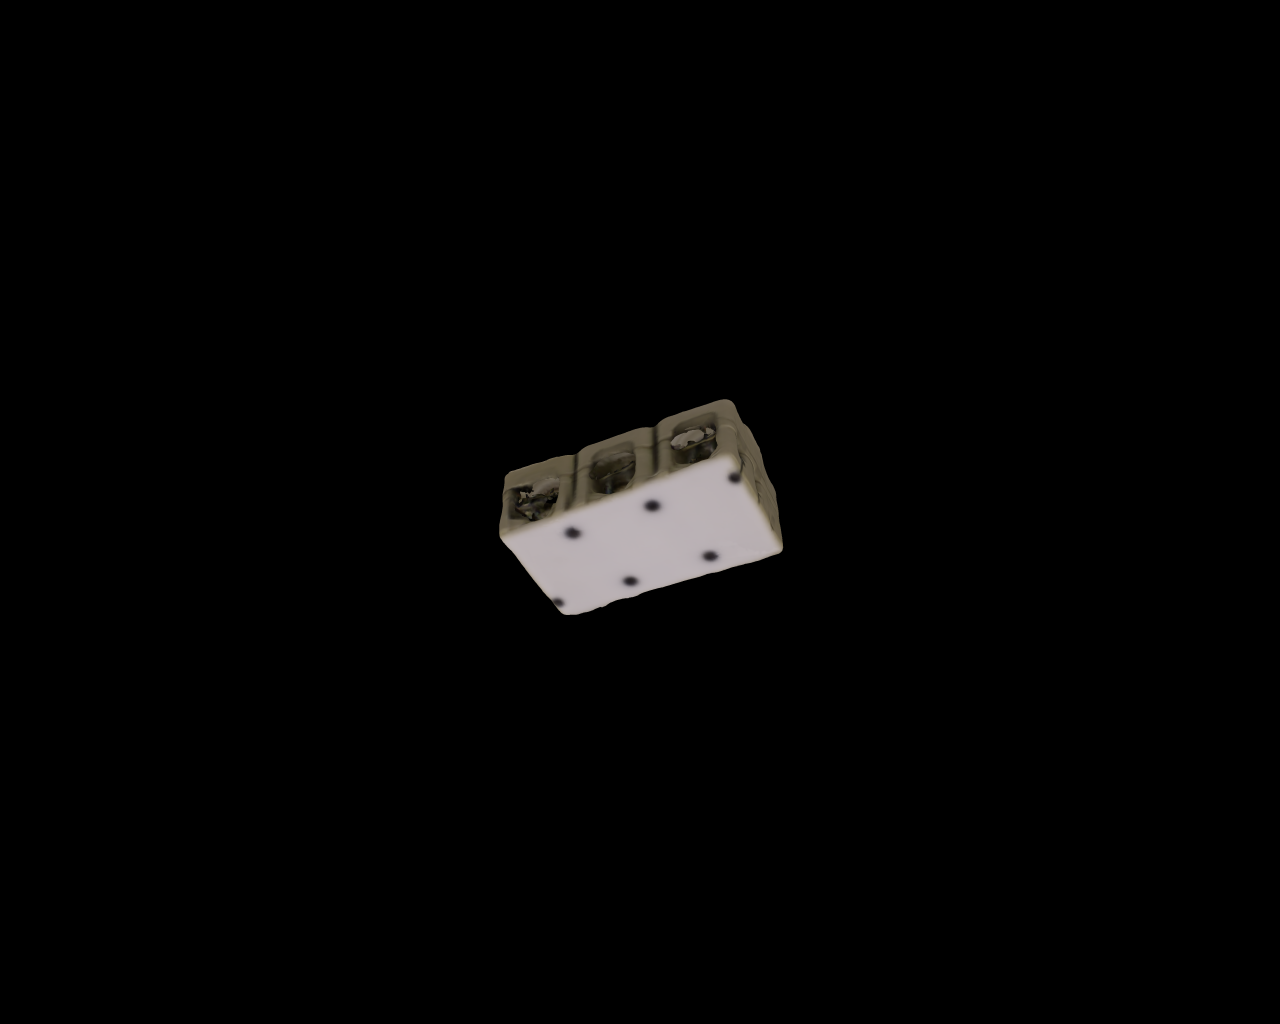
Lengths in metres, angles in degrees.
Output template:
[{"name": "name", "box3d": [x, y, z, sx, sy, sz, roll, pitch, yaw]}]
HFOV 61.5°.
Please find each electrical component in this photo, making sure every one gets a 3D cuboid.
[{"name": "electrical component", "box3d": [0.001, -0.003, 0.650, 0.150, 0.062, 0.089, -17, -48, 16]}]
